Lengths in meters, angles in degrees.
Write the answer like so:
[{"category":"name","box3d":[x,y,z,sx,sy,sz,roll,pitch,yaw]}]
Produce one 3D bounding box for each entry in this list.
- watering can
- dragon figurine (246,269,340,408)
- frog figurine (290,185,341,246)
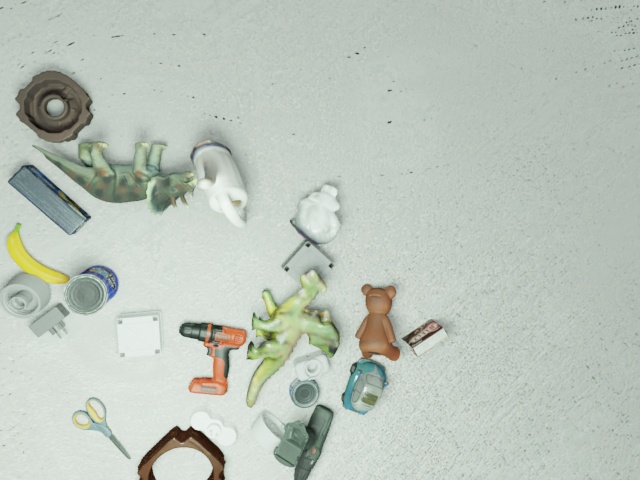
[{"category":"watering can","box3d":[-0.254,-0.153,1.274,0.104,0.343,0.227,-25,72,0]},{"category":"dragon figurine","box3d":[-0.067,0.272,1.401,0.243,0.123,0.407,7,99,1]},{"category":"frog figurine","box3d":[0.004,-0.071,1.419,0.138,0.123,0.158,38,99,8]}]
